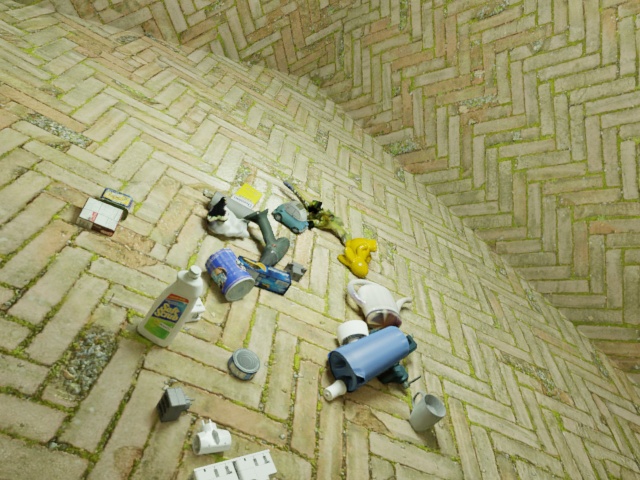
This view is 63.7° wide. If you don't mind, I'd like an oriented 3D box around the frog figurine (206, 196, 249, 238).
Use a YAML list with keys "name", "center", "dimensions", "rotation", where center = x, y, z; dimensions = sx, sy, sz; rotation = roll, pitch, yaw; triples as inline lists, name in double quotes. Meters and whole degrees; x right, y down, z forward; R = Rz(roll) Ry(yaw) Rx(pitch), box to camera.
- name: "frog figurine"
  center: [-0.338, -0.059, 1.886]
  dimensions: [0.140, 0.123, 0.156]
  rotation: [49, -6, 43]

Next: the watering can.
- name: "watering can"
  center: [0.256, 0.254, 1.984]
  dimensions: [0.346, 0.102, 0.229]
  rotation: [19, 32, -28]

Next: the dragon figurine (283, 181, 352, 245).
- name: "dragon figurine"
  center: [0.007, -0.118, 2.349]
  dimensions: [0.416, 0.121, 0.241]
  rotation: [51, 15, 26]
